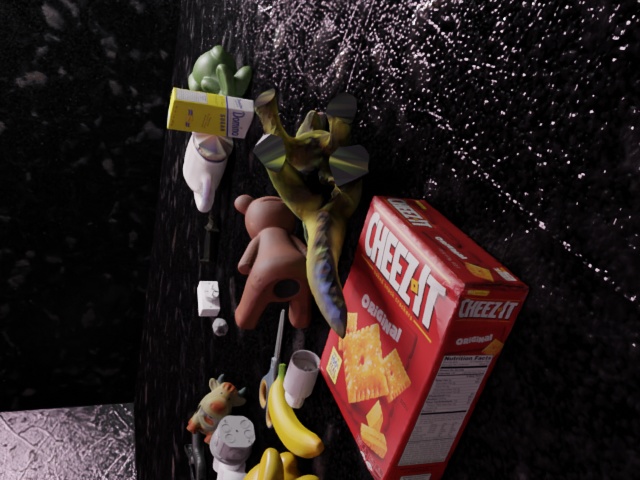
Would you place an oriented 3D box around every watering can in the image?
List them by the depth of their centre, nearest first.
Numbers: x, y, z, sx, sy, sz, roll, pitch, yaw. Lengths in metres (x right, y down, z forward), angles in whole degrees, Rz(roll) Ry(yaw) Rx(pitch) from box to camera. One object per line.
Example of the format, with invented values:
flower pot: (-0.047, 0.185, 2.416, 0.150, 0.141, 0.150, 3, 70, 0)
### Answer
watering can: (-0.309, -0.242, 1.376, 0.219, 0.104, 0.355, 123, 143, -46)

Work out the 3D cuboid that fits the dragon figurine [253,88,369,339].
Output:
dragon figurine: (0.002, -0.032, 0.630, 0.237, 0.122, 0.420, 78, -174, -55)
